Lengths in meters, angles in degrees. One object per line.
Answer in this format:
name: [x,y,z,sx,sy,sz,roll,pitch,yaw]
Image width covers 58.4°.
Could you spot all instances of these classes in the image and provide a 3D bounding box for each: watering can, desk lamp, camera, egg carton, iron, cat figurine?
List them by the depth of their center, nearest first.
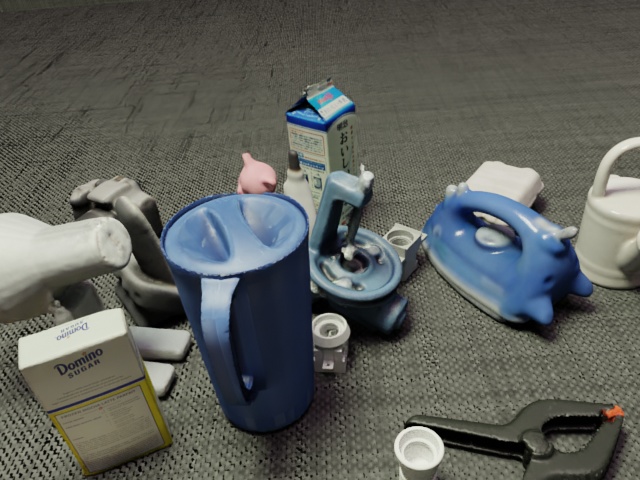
desk lamp: [-0.273,0.065,0.651,0.203,0.214,0.118,1,36,9]
watering can: [0.394,-0.036,0.725,0.101,0.194,0.172,-12,37,-10]
iron: [0.223,-0.005,0.749,0.119,0.142,0.257,-26,41,-26]
egg carton: [0.275,-0.065,0.886,0.107,0.069,0.150,19,42,29]
camera: [-0.344,-0.035,0.894,0.142,0.101,0.137,15,40,25]
cat figurine: [-0.105,-0.095,0.933,0.067,0.118,0.127,-13,37,-10]

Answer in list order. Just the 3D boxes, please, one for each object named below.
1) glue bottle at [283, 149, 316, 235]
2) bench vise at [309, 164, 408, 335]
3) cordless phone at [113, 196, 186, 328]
glue bottle: [-0.030,-0.051,0.815,0.037,0.173,0.078,-17,37,-15]
bench vise: [0.003,0.010,0.688,0.207,0.220,0.121,5,37,13]
cordless phone: [-0.233,0.009,0.748,0.094,0.185,0.147,-30,42,-29]
